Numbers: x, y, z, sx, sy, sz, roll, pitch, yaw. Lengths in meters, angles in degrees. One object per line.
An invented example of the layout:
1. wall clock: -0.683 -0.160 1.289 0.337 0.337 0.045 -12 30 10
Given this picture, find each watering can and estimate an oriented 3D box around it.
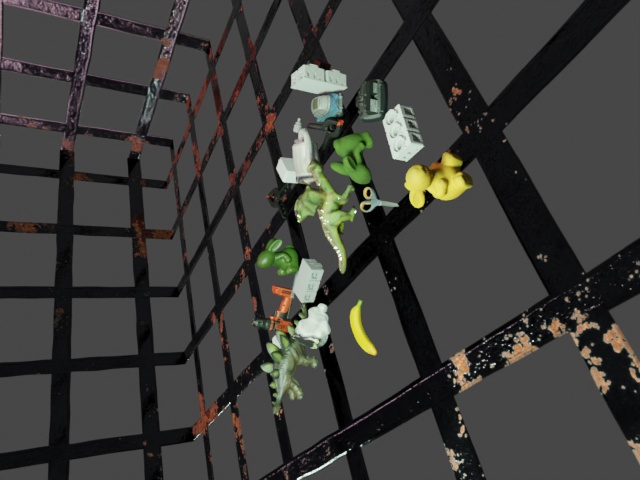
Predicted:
1. watering can: -0.061 -0.334 2.095 0.349 0.104 0.223 -151 55 -81

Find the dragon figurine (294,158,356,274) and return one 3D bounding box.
1. dragon figurine: 0.006 -0.092 1.821 0.121 0.242 0.414 -16 70 53

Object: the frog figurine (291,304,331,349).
1. frog figurine: -0.020 0.323 1.953 0.137 0.121 0.163 -8 43 39
